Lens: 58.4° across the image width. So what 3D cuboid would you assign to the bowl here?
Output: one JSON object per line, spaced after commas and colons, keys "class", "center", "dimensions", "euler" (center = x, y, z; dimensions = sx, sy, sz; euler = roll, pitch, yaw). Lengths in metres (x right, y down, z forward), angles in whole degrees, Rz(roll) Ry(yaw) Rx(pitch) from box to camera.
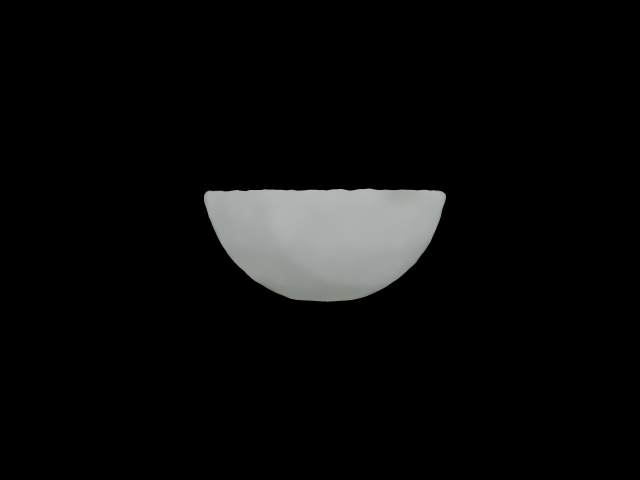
{"class": "bowl", "center": [0.004, 0.001, 0.400], "dimensions": [0.167, 0.075, 0.167], "euler": [0, 5, 0]}
